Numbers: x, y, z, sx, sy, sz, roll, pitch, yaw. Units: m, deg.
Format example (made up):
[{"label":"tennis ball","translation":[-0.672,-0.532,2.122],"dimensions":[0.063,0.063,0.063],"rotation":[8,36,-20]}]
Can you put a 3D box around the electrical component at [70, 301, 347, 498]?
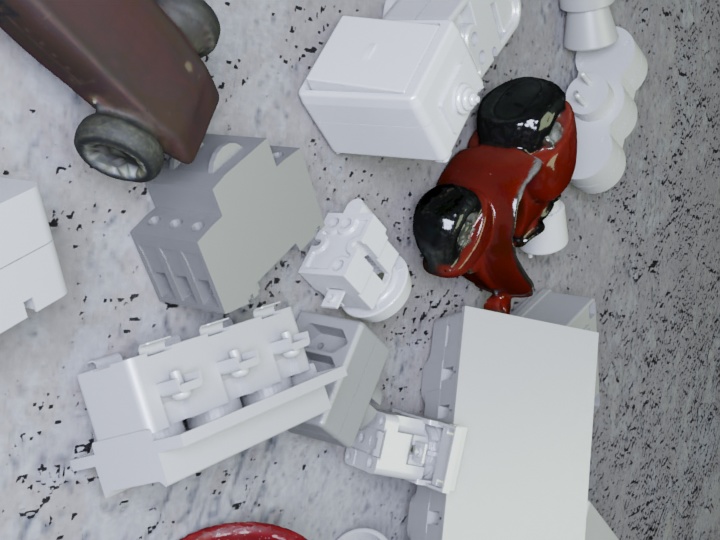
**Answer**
[{"label":"electrical component","translation":[-0.076,0.060,0.533],"dimensions":[0.121,0.079,0.063],"rotation":[-17,89,-53]}]

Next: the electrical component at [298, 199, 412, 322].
[{"label":"electrical component","translation":[0.000,0.000,0.651],"dimensions":[0.055,0.048,0.066],"rotation":[48,58,-40]}]

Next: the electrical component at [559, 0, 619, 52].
[{"label":"electrical component","translation":[0.186,-0.212,0.876],"dimensions":[0.045,0.045,0.055],"rotation":[-43,130,-43]}]

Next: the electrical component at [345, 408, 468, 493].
[{"label":"electrical component","translation":[0.028,0.113,0.692],"dimensions":[0.064,0.081,0.042],"rotation":[14,85,-28]}]

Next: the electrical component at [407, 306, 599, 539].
[{"label":"electrical component","translation":[0.098,0.129,0.749],"dimensions":[0.105,0.060,0.186],"rotation":[12,76,-18]}]

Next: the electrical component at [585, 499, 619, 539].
[{"label":"electrical component","translation":[0.138,0.212,0.845],"dimensions":[0.108,0.109,0.056],"rotation":[50,54,-48]}]

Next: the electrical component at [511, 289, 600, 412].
[{"label":"electrical component","translation":[0.150,0.087,0.881],"dimensions":[0.109,0.056,0.108],"rotation":[-35,125,-47]}]

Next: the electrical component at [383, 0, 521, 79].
[{"label":"electrical component","translation":[0.054,-0.156,0.681],"dimensions":[0.095,0.059,0.053],"rotation":[-55,139,-33]}]

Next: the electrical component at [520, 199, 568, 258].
[{"label":"electrical component","translation":[0.142,-0.048,0.852],"dimensions":[0.040,0.040,0.078],"rotation":[-44,131,-42]}]

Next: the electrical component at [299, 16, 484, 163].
[{"label":"electrical component","translation":[0.022,-0.105,0.613],"dimensions":[0.061,0.096,0.061],"rotation":[-63,142,-25]}]

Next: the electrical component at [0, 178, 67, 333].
[{"label":"electrical component","translation":[-0.164,-0.001,0.403],"dimensions":[0.089,0.050,0.055],"rotation":[-38,128,-47]}]

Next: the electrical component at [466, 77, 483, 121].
[{"label":"electrical component","translation":[0.063,-0.116,0.729],"dimensions":[0.035,0.035,0.061],"rotation":[-47,153,-40]}]

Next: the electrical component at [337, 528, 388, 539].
[{"label":"electrical component","translation":[0.008,0.206,0.714],"dimensions":[0.044,0.044,0.065],"rotation":[-58,145,-30]}]

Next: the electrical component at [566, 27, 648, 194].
[{"label":"electrical component","translation":[0.196,-0.140,0.901],"dimensions":[0.074,0.052,0.138],"rotation":[28,74,-55]}]

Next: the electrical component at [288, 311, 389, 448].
[{"label":"electrical component","translation":[-0.012,0.073,0.647],"dimensions":[0.076,0.047,0.065],"rotation":[47,59,-50]}]
